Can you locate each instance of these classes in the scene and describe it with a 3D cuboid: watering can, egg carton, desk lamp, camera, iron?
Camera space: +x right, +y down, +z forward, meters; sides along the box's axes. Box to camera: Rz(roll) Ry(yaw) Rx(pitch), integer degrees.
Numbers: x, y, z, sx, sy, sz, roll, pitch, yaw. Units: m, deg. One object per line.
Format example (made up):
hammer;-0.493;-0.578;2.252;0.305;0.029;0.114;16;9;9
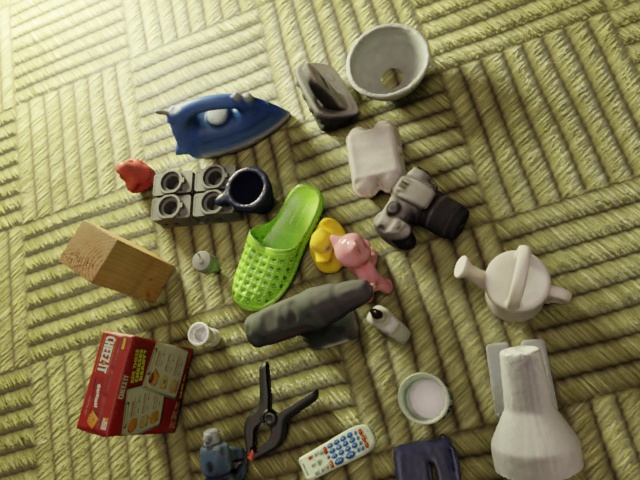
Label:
watering can;0.305;0.068;0.911;0.172;0.194;0.101;-8;72;14
egg carton;0.109;-0.155;1.102;0.107;0.069;0.150;-12;71;12
desk lamp;0.304;0.242;0.849;0.117;0.214;0.203;-10;71;14
camera;0.186;-0.046;1.030;0.136;0.101;0.143;31;84;22
iron;-0.203;-0.261;1.184;0.258;0.142;0.118;-13;71;12

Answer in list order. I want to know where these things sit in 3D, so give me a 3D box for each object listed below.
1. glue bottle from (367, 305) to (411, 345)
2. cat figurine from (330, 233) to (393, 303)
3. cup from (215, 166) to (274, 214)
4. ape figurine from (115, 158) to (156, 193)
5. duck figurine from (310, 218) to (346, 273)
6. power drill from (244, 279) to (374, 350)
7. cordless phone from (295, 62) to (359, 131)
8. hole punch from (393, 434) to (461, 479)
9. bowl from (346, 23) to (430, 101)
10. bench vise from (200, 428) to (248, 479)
glue bottle;0.107;0.135;0.959;0.078;0.173;0.037;34;85;22
cat figurine;0.071;0.041;1.028;0.067;0.118;0.127;-30;68;6
cup;-0.140;-0.083;1.138;0.117;0.095;0.091;-22;69;9
ape figurine;-0.404;-0.144;1.234;0.076;0.092;0.078;9;77;19
duck figurine;0.010;0.004;1.074;0.077;0.086;0.104;-3;73;15
power drill;-0.002;0.131;0.973;0.229;0.209;0.075;-20;69;10
cordless phone;-0.002;-0.311;1.118;0.094;0.185;0.147;-31;68;5
hole punch;0.173;0.372;0.914;0.101;0.091;0.108;-13;71;12
bowl;0.140;-0.343;1.146;0.167;0.075;0.167;-4;73;15
bench vise;-0.193;0.425;0.933;0.121;0.220;0.207;-29;68;7
